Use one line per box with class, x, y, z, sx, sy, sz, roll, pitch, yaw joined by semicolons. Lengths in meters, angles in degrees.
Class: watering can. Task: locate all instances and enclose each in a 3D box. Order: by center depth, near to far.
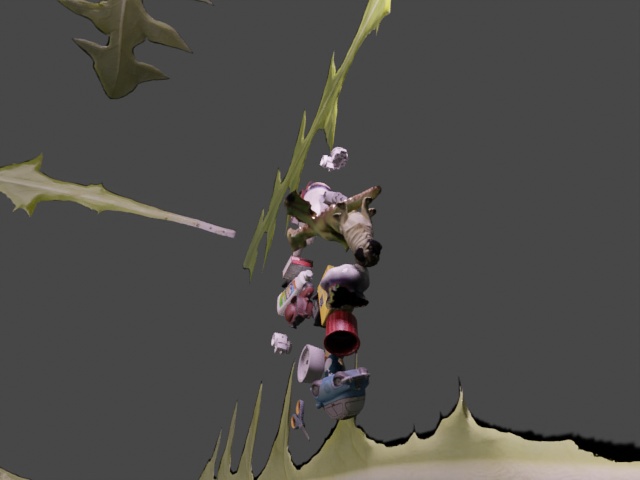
watering can;-0.036;-0.077;1.968;0.341;0.104;0.229;129;155;-56

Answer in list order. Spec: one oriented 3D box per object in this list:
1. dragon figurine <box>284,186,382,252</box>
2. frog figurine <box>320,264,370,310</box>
dragon figurine;0.005;-0.079;1.574;0.401;0.242;0.125;120;165;-49
frog figurine;0.069;0.102;1.383;0.136;0.121;0.163;-28;27;24
